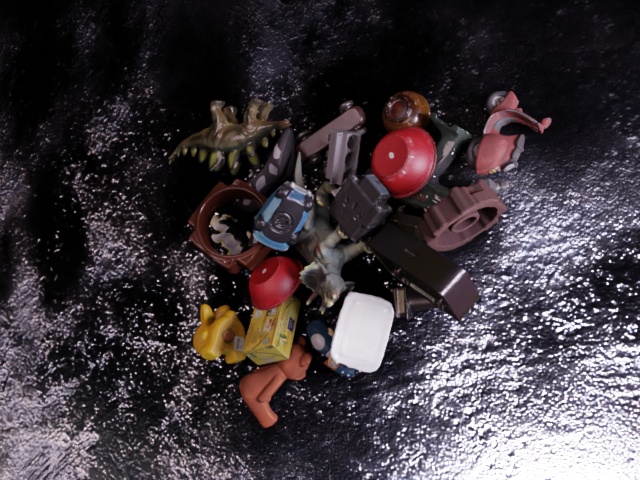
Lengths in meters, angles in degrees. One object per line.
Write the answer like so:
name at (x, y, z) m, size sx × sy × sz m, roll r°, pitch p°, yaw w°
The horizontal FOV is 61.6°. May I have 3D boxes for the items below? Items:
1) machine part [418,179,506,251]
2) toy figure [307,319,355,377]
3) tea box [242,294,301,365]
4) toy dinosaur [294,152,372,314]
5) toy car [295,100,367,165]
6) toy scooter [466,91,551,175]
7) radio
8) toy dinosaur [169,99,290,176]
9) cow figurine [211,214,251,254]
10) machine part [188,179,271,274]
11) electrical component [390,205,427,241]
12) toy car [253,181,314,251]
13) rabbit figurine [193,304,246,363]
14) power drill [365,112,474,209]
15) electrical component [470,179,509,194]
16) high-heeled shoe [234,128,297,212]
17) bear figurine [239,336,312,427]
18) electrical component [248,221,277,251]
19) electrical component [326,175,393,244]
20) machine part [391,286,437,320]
machine part at (0.282, -0.045, 1.077) m, size 0.179 × 0.179 × 0.056 m, roll -38°, pitch 61°, yaw 23°
toy figure at (0.025, 0.259, 1.263) m, size 0.155 × 0.058 × 0.064 m, roll 53°, pitch 148°, yaw 25°
tea box at (-0.115, 0.209, 1.306) m, size 0.098 × 0.068 × 0.170 m, roll -18°, pitch 41°, yaw 30°
toy dinosaur at (-0.008, -0.009, 1.293) m, size 0.192 × 0.131 × 0.405 m, roll -45°, pitch 54°, yaw 26°
toy car at (0.027, -0.264, 1.340) m, size 0.202 × 0.053 × 0.089 m, roll -31°, pitch 88°, yaw 27°
toy scooter at (0.385, -0.211, 1.092) m, size 0.135 × 0.075 × 0.183 m, roll 21°, pitch 89°, yaw 32°
radio at (0.210, 0.063, 1.093) m, size 0.073 × 0.131 × 0.230 m, roll -46°, pitch 42°, yaw -5°
toy dinosaur at (-0.264, -0.285, 1.504) m, size 0.472 × 0.105 × 0.198 m, roll 3°, pitch 88°, yaw 38°
cow figurine at (-0.239, -0.016, 1.465) m, size 0.098 × 0.068 × 0.167 m, roll -38°, pitch 68°, yaw 16°
machine part at (-0.209, -0.035, 1.337) m, size 0.202 × 0.087 × 0.201 m, roll 35°, pitch 82°, yaw 16°
electrical component at (0.208, -0.038, 1.180) m, size 0.102 × 0.078 × 0.045 m, roll 12°, pitch 65°, yaw 39°
toy car at (-0.088, -0.065, 1.240) m, size 0.161 × 0.109 × 0.103 m, roll -61°, pitch 22°, yaw 15°
rabbit figurine at (-0.287, 0.252, 1.434) m, size 0.173 × 0.122 × 0.162 m, roll -24°, pitch 67°, yaw 48°
power drill at (0.225, -0.173, 1.185) m, size 0.232 × 0.086 × 0.207 m, roll 37°, pitch 98°, yaw 32°
electrical component at (0.339, -0.107, 1.109) m, size 0.094 × 0.063 × 0.021 m, roll -14°, pitch 75°, yaw 29°
high-heeled shoe at (-0.149, -0.186, 1.415) m, size 0.145 × 0.086 × 0.248 m, roll 22°, pitch 107°, yaw 24°
bear figurine at (-0.093, 0.336, 1.308) m, size 0.196 × 0.131 × 0.120 m, roll -32°, pitch 28°, yaw -6°
electrical component at (-0.145, 0.007, 1.399) m, size 0.075 × 0.047 × 0.119 m, roll -6°, pitch 67°, yaw 32°
electrical component at (0.090, -0.076, 1.163) m, size 0.115 × 0.058 × 0.134 m, roll 51°, pitch 126°, yaw 22°
machine part at (0.220, 0.130, 1.168) m, size 0.139 × 0.039 × 0.084 m, roll -14°, pitch 67°, yaw 32°
